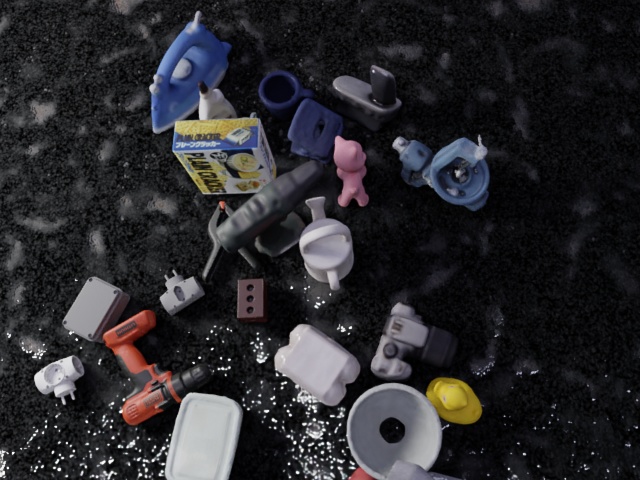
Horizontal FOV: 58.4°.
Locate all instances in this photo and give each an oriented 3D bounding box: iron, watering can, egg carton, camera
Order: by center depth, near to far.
[{"bbox_3d":[0.177,0.200,1.055,0.136,0.101,0.143,19,75,9],"label":"camera"},{"bbox_3d":[-0.004,0.232,1.074,0.150,0.069,0.107,32,78,12],"label":"egg carton"},{"bbox_3d":[0.008,0.004,1.077,0.101,0.194,0.172,-34,74,-6],"label":"watering can"},{"bbox_3d":[-0.304,-0.364,1.237,0.118,0.141,0.258,28,77,12],"label":"iron"}]

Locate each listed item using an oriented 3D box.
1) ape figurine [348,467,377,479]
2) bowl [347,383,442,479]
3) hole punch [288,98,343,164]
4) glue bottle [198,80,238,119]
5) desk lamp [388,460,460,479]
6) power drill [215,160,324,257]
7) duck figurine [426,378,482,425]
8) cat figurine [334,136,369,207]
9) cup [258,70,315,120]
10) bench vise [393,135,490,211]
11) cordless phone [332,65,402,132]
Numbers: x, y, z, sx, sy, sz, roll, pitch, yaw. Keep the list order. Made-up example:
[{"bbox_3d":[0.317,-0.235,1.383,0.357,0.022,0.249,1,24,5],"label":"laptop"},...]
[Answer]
[{"bbox_3d":[0.079,0.436,0.994,0.077,0.092,0.076,17,75,9],"label":"ape figurine"},{"bbox_3d":[0.132,0.345,1.028,0.167,0.075,0.167,-1,73,4],"label":"bowl"},{"bbox_3d":[-0.006,-0.230,1.204,0.101,0.091,0.109,19,75,9],"label":"hole punch"},{"bbox_3d":[-0.223,-0.280,1.190,0.078,0.173,0.037,-35,74,-7],"label":"glue bottle"},{"bbox_3d":[0.197,0.433,0.924,0.203,0.213,0.118,11,74,7],"label":"desk lamp"},{"bbox_3d":[-0.084,-0.046,1.091,0.230,0.208,0.075,-36,74,-7],"label":"power drill"},{"bbox_3d":[0.245,0.289,1.031,0.104,0.086,0.077,33,78,13],"label":"duck figurine"},{"bbox_3d":[0.063,-0.143,1.159,0.067,0.118,0.128,-6,73,2],"label":"cat figurine"},{"bbox_3d":[-0.066,-0.299,1.227,0.117,0.095,0.092,7,74,6],"label":"cup"},{"bbox_3d":[0.233,-0.140,1.093,0.207,0.220,0.121,13,74,8],"label":"bench vise"},{"bbox_3d":[0.096,-0.318,1.175,0.147,0.185,0.094,27,77,11],"label":"cordless phone"}]
